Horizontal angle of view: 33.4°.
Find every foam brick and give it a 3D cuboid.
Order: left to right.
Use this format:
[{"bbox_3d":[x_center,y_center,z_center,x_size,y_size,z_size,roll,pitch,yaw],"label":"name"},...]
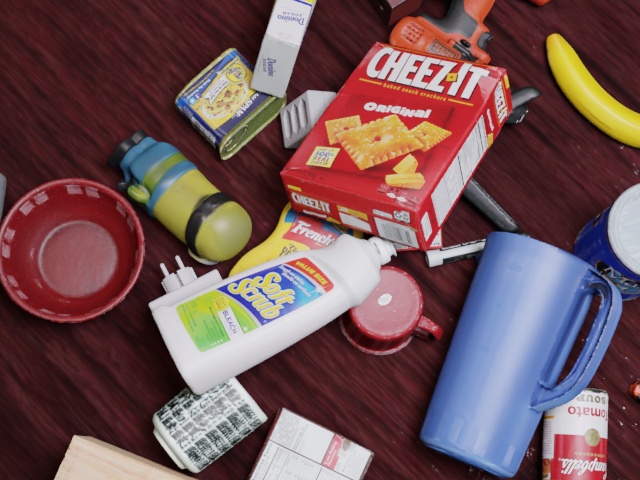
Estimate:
[{"bbox_3d":[0.082,-0.304,1.261,0.051,0.053,0.078,-31,80,-8],"label":"foam brick"}]

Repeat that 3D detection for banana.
[{"bbox_3d":[0.334,-0.163,1.248,0.198,0.037,0.069,36,64,5],"label":"banana"}]

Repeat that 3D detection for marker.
[{"bbox_3d":[0.180,0.009,1.210,0.121,0.020,0.020,-12,78,-5],"label":"marker"}]

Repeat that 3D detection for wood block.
[{"bbox_3d":[-0.169,0.281,1.101,0.206,0.091,0.090,21,78,3],"label":"wood block"}]

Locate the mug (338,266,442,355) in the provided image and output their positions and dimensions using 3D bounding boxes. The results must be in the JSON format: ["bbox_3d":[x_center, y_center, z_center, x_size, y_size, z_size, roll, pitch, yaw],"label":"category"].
[{"bbox_3d":[0.078,0.080,1.159,0.117,0.081,0.093,28,78,4],"label":"mug"}]

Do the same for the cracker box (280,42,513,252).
[{"bbox_3d":[0.083,-0.106,1.127,0.164,0.072,0.213,18,59,28],"label":"cracker box"}]

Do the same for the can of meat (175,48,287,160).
[{"bbox_3d":[-0.103,-0.157,1.220,0.102,0.057,0.084,-43,80,-11],"label":"can of meat"}]

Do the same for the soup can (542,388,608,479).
[{"bbox_3d":[0.273,0.212,1.143,0.068,0.068,0.102,6,76,-1],"label":"soup can"}]

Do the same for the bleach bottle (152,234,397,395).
[{"bbox_3d":[-0.040,0.058,1.103,0.250,0.068,0.103,-29,56,-5],"label":"bleach bottle"}]

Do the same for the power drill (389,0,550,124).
[{"bbox_3d":[0.202,-0.247,1.249,0.184,0.057,0.187,36,79,6],"label":"power drill"}]

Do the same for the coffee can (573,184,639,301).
[{"bbox_3d":[0.342,0.005,1.154,0.103,0.140,0.103,0,77,-2],"label":"coffee can"}]

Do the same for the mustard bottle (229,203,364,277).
[{"bbox_3d":[-0.008,0.001,1.186,0.096,0.058,0.191,38,78,9],"label":"mustard bottle"}]

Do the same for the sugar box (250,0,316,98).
[{"bbox_3d":[-0.032,-0.256,1.197,0.048,0.093,0.176,19,56,-3],"label":"sugar box"}]

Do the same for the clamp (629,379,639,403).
[{"bbox_3d":[0.431,0.165,1.173,0.171,0.039,0.120,16,76,2],"label":"clamp"}]

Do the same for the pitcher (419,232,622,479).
[{"bbox_3d":[0.205,0.124,1.125,0.145,0.149,0.243,23,81,1],"label":"pitcher"}]

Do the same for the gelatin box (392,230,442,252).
[{"bbox_3d":[0.097,-0.032,1.194,0.073,0.030,0.089,-5,104,0],"label":"gelatin box"}]

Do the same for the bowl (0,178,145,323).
[{"bbox_3d":[-0.270,0.016,1.175,0.162,0.055,0.162,0,77,-2],"label":"bowl"}]

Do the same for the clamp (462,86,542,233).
[{"bbox_3d":[0.142,-0.093,1.211,0.210,0.036,0.164,2,94,11],"label":"clamp"}]

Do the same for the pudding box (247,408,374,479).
[{"bbox_3d":[-0.010,0.243,1.141,0.113,0.039,0.090,25,78,6],"label":"pudding box"}]
